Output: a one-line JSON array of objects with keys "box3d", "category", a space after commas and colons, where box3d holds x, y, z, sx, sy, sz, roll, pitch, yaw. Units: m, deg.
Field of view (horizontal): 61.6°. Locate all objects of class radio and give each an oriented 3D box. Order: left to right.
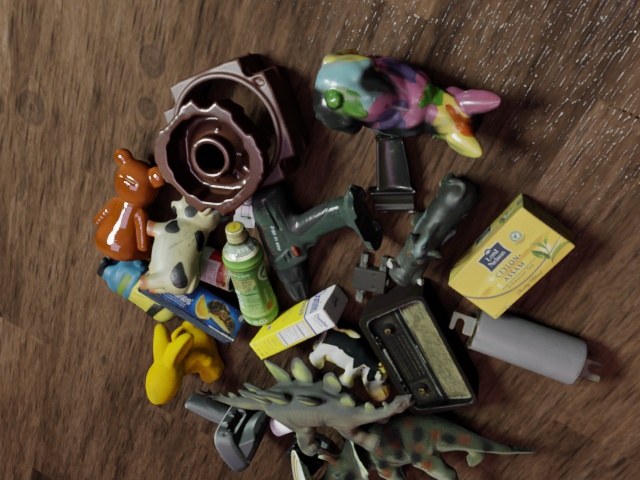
[{"box3d": [0.172, 0.189, 0.933, 0.131, 0.073, 0.229, -23, 104, 26], "category": "radio"}]

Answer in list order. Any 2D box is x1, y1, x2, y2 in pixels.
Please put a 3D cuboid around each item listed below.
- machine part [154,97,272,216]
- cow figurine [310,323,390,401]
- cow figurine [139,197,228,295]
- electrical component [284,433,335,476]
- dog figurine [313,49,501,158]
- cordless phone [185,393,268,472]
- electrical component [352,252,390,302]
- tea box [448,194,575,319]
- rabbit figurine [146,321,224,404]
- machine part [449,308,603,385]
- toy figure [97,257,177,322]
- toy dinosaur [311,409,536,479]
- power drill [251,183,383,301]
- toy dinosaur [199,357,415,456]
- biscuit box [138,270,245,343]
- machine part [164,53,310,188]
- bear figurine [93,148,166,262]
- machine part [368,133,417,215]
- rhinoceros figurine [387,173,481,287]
[{"box3d": [-0.159, -0.127, 0.817, 0.180, 0.056, 0.179, 7, 116, 15], "category": "machine part"}, {"box3d": [0.071, 0.221, 0.991, 0.167, 0.068, 0.098, 33, 114, 2], "category": "cow figurine"}, {"box3d": [-0.234, 0.000, 0.942, 0.127, 0.085, 0.195, 5, 73, 0], "category": "cow figurine"}, {"box3d": [-0.007, 0.443, 1.117, 0.119, 0.075, 0.047, 33, 120, -1], "category": "electrical component"}, {"box3d": [0.123, -0.180, 0.727, 0.219, 0.191, 0.108, 24, 114, 25], "category": "dog figurine"}, {"box3d": [-0.207, 0.379, 1.112, 0.184, 0.146, 0.088, 20, 111, 7], "category": "cordless phone"}, {"box3d": [0.090, 0.068, 0.933, 0.063, 0.021, 0.093, 12, 109, 14], "category": "electrical component"}, {"box3d": [0.288, 0.026, 0.821, 0.098, 0.068, 0.169, 35, 121, 0], "category": "tea box"}, {"box3d": [-0.277, 0.243, 1.061, 0.122, 0.173, 0.162, 15, 122, 17], "category": "rabbit figurine"}, {"box3d": [0.331, 0.166, 0.866, 0.243, 0.079, 0.079, 20, 119, 11], "category": "machine part"}, {"box3d": [-0.354, 0.092, 1.072, 0.180, 0.082, 0.089, 29, 139, -4], "category": "toy figure"}, {"box3d": [0.168, 0.382, 1.007, 0.405, 0.131, 0.192, -33, 100, 23], "category": "toy dinosaur"}, {"box3d": [-0.002, -0.003, 0.909, 0.207, 0.086, 0.231, -11, 118, 31], "category": "power drill"}, {"box3d": [-0.039, 0.302, 0.996, 0.472, 0.105, 0.198, -19, 123, 37], "category": "toy dinosaur"}, {"box3d": [-0.240, 0.119, 1.015, 0.202, 0.059, 0.063, 36, 153, -18], "category": "biscuit box"}, {"box3d": [-0.134, -0.179, 0.864, 0.201, 0.087, 0.201, -13, 110, 24], "category": "machine part"}, {"box3d": [-0.340, -0.063, 0.990, 0.120, 0.132, 0.195, 24, 101, 6], "category": "bear figurine"}, {"box3d": [0.112, -0.105, 0.840, 0.084, 0.039, 0.138, 6, 117, 23], "category": "machine part"}, {"box3d": [0.175, -0.010, 0.820, 0.073, 0.112, 0.190, 32, 112, 0], "category": "rhinoceros figurine"}]
